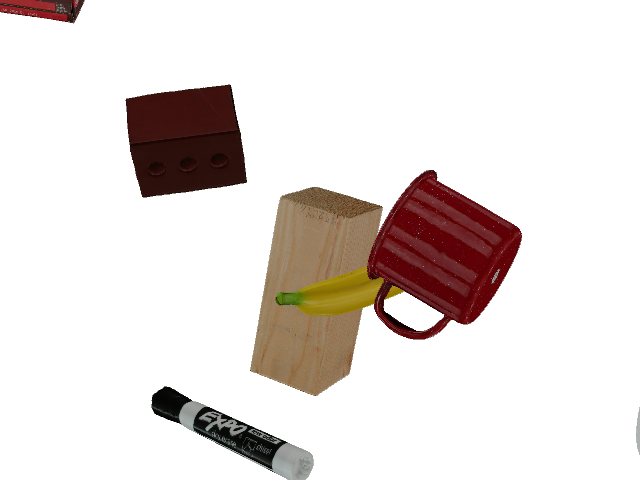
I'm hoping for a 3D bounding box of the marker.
[{"bbox_3d":[-0.055,0.112,0.626,0.121,0.020,0.020,17,10,37],"label":"marker"}]

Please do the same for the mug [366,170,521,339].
[{"bbox_3d":[0.086,0.018,0.776,0.081,0.117,0.093,31,-5,18],"label":"mug"}]

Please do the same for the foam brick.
[{"bbox_3d":[-0.095,-0.070,0.755,0.078,0.051,0.053,-9,-40,-4],"label":"foam brick"}]

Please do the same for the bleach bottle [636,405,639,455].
[{"bbox_3d":[0.283,0.077,0.718,0.103,0.068,0.250,12,23,23],"label":"bleach bottle"}]

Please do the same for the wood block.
[{"bbox_3d":[-0.006,0.054,1.197,0.090,0.206,0.090,18,18,23],"label":"wood block"}]

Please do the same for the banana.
[{"bbox_3d":[0.060,0.033,0.977,0.198,0.037,0.069,-22,-9,9],"label":"banana"}]

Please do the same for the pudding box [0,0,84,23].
[{"bbox_3d":[-0.237,-0.226,0.885,0.090,0.039,0.113,8,37,-5],"label":"pudding box"}]
